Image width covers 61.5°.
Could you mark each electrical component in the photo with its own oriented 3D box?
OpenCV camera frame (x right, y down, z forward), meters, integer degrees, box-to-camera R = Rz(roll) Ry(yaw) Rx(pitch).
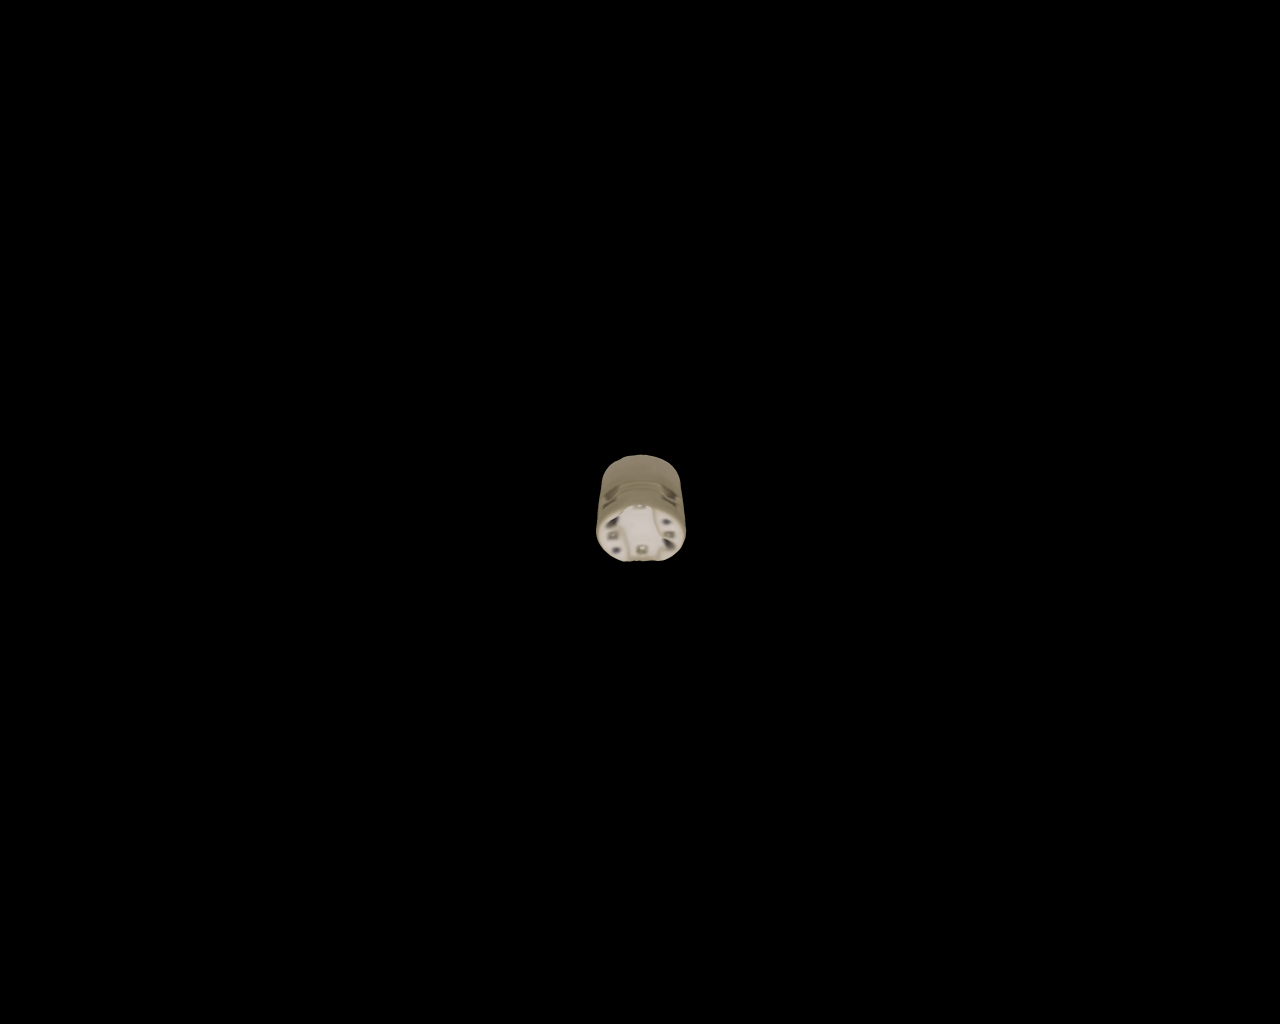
[{"bbox_3d":[0.001,-0.003,0.650,0.055,0.047,0.055,0,-42,0],"label":"electrical component"}]
